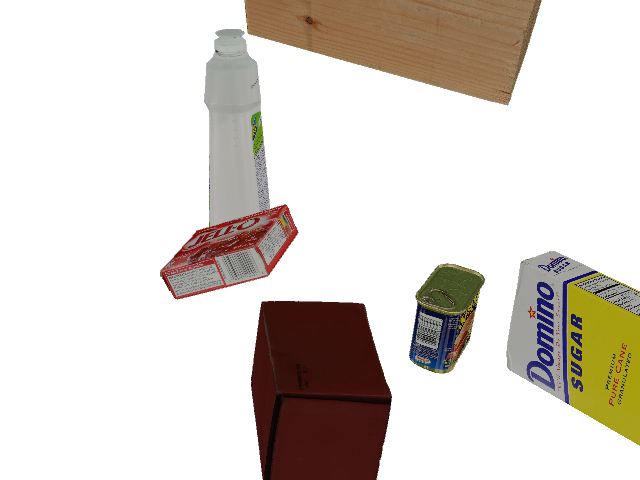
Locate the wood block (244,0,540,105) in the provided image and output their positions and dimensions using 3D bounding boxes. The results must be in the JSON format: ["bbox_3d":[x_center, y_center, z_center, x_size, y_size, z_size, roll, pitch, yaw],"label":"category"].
[{"bbox_3d":[0.055,-0.184,0.784,0.206,0.090,0.091,17,-27,10],"label":"wood block"}]

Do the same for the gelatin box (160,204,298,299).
[{"bbox_3d":[-0.070,0.008,0.830,0.089,0.030,0.073,-15,21,26],"label":"gelatin box"}]

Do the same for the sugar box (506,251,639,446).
[{"bbox_3d":[0.210,0.083,0.741,0.048,0.093,0.176,-16,30,-38],"label":"sugar box"}]

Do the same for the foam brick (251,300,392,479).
[{"bbox_3d":[-0.002,0.069,0.493,0.053,0.051,0.078,3,28,-9],"label":"foam brick"}]

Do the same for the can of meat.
[{"bbox_3d":[0.139,0.087,1.190,0.057,0.084,0.102,17,30,19],"label":"can of meat"}]

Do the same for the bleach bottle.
[{"bbox_3d":[-0.085,-0.092,1.091,0.068,0.251,0.102,1,27,3],"label":"bleach bottle"}]
